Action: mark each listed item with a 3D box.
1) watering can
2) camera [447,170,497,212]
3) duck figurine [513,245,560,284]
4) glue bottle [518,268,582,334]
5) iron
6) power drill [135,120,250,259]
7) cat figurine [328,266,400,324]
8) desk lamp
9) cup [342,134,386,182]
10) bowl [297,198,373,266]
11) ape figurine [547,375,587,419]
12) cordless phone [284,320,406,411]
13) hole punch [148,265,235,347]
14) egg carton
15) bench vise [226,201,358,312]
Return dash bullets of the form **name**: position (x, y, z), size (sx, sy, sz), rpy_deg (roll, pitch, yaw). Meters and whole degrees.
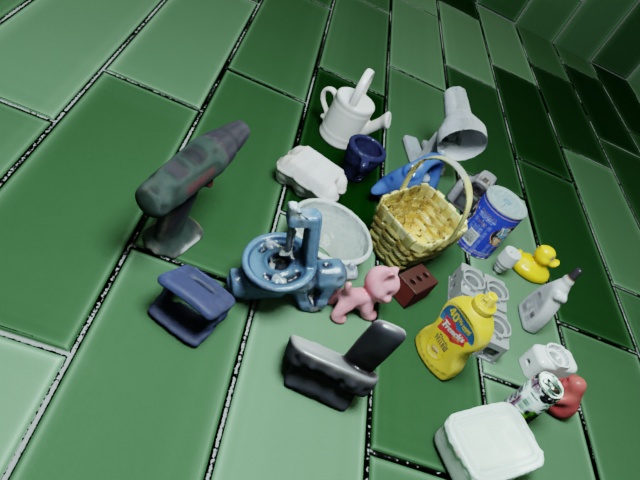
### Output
- **watering can**: position (0.087, -0.316, 1.360), size (0.173, 0.194, 0.101), rpy_deg (18, 42, -15)
- **camera**: position (0.414, -0.120, 1.432), size (0.143, 0.100, 0.137), rpy_deg (39, 41, 9)
- **duck figurine**: position (0.503, 0.045, 1.330), size (0.104, 0.086, 0.077), rpy_deg (29, 40, -2)
- **glue bottle**: position (0.475, 0.115, 1.173), size (0.037, 0.173, 0.078), rpy_deg (21, 41, -11)
- **iron**: position (0.232, -0.150, 1.321), size (0.118, 0.141, 0.259), rpy_deg (42, 41, 13)
- **power drill**: position (-0.211, -0.078, 0.923), size (0.075, 0.208, 0.230), rpy_deg (35, 40, 6)
- **cat figurine**: position (0.086, 0.086, 1.008), size (0.128, 0.117, 0.067), rpy_deg (-2, 50, -33)
- **desk lamp**: position (0.310, -0.260, 1.424), size (0.118, 0.213, 0.203), rpy_deg (11, 44, -22)
- **cup**: position (0.089, -0.169, 1.288), size (0.092, 0.095, 0.118), rpy_deg (23, 41, -9)
- **bowl**: position (0.010, 0.004, 1.079), size (0.168, 0.074, 0.167), rpy_deg (17, 42, -16)
- **ape figurine**: position (0.452, 0.281, 1.053), size (0.078, 0.092, 0.076), rpy_deg (-4, 51, -34)
- **cordless phone**: position (0.035, 0.158, 0.851), size (0.148, 0.185, 0.094), rpy_deg (23, 41, -9)
- **hole punch**: position (-0.189, 0.084, 0.863), size (0.108, 0.091, 0.101), rpy_deg (35, 40, 5)
- **egg carton**: position (-0.017, -0.133, 1.206), size (0.150, 0.069, 0.107), rpy_deg (34, 40, 4)
- **bench vise**: position (-0.029, 0.018, 0.928), size (0.208, 0.219, 0.121), rpy_deg (-8, 53, -37)
